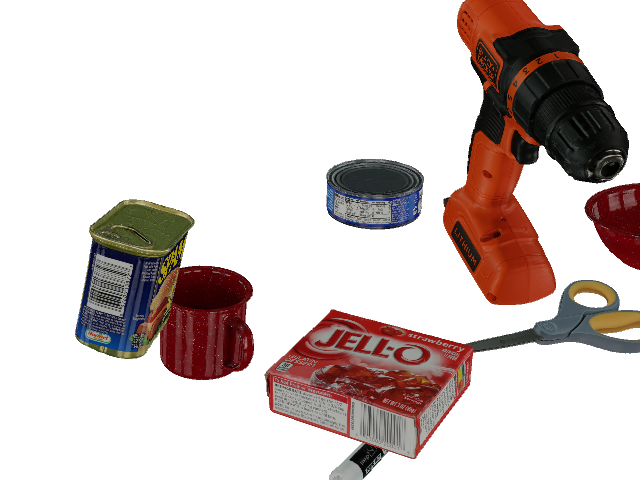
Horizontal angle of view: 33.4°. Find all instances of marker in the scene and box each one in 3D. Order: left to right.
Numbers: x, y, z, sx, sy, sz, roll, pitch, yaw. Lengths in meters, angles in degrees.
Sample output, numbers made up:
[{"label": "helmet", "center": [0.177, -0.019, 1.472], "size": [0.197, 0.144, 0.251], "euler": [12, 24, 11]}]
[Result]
[{"label": "marker", "center": [0.046, 0.141, 0.767], "size": [0.020, 0.020, 0.120], "euler": [0, 23, 37]}]

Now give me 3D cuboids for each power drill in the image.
[{"label": "power drill", "center": [0.134, -0.048, 0.698], "size": [0.057, 0.188, 0.184], "euler": [-8, 43, -12]}]

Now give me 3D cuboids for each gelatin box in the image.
[{"label": "gelatin box", "center": [0.026, 0.073, 0.570], "size": [0.089, 0.030, 0.073], "euler": [14, 31, 27]}]

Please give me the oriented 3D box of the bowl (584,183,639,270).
[{"label": "bowl", "center": [0.355, -0.009, 1.104], "size": [0.162, 0.055, 0.162], "euler": [-3, 23, 1]}]

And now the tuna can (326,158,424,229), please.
[{"label": "tuna can", "center": [0.048, -0.041, 0.941], "size": [0.086, 0.034, 0.086], "euler": [1, 25, 0]}]

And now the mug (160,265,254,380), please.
[{"label": "mug", "center": [-0.105, 0.085, 1.025], "size": [0.117, 0.081, 0.093], "euler": [26, 32, 37]}]

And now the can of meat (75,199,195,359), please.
[{"label": "can of meat", "center": [-0.133, 0.026, 0.762], "size": [0.057, 0.084, 0.102], "euler": [16, 17, 3]}]

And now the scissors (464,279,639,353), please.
[{"label": "scissors", "center": [0.183, 0.063, 0.869], "size": [0.201, 0.016, 0.096], "euler": [2, 32, -15]}]
